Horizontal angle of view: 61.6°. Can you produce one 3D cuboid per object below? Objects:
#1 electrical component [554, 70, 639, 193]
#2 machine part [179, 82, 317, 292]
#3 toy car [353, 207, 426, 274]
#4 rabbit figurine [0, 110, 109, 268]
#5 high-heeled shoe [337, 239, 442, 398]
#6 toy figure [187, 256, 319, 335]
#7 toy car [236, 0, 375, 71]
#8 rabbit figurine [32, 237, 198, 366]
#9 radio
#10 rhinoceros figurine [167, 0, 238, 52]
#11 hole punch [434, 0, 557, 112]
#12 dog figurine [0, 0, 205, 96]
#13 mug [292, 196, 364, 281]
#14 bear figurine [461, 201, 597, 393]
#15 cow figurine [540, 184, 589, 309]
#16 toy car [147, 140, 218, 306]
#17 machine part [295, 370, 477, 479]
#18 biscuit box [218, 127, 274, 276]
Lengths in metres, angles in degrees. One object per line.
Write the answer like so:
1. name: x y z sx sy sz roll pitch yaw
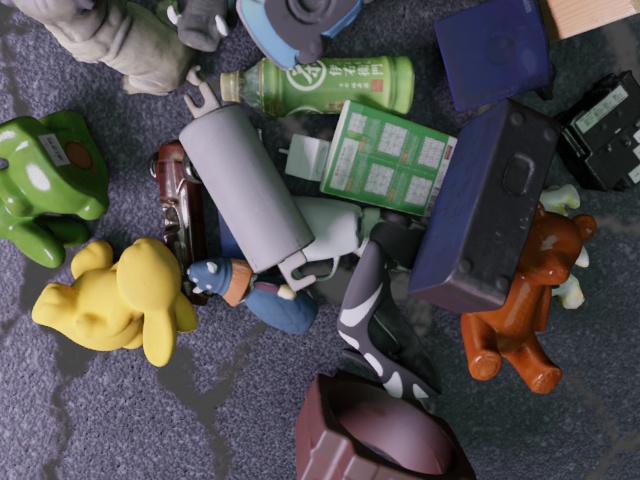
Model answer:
1. electrical component: 0.371 -0.127 0.685 0.115 0.058 0.134 -39 102 5
2. machine part: -0.078 -0.054 0.577 0.079 0.079 0.243 -29 94 1
3. toy car: 0.137 0.016 0.694 0.202 0.056 0.073 18 93 -9
4. rabbit figurine: -0.333 -0.052 0.629 0.170 0.121 0.159 -25 110 19
5. high-heeled shoe: 0.100 0.110 0.657 0.145 0.086 0.248 18 137 13
6. toy figure: -0.077 0.059 0.618 0.154 0.058 0.064 29 107 -13
7. toy car: -0.016 -0.269 0.571 0.161 0.103 0.109 -42 127 4
8. rabbit figurine: -0.217 0.067 0.611 0.173 0.122 0.162 -35 100 33
9. radio: 0.182 -0.035 0.606 0.073 0.131 0.229 21 80 -7
10. rhinoceros figurine: -0.102 -0.296 0.580 0.073 0.112 0.190 17 91 3
11. hole punch: 0.198 -0.213 0.613 0.116 0.092 0.142 -12 100 33
12. dog figurine: -0.206 -0.215 0.552 0.172 0.191 0.121 14 100 -9
13. mug: -0.001 -0.002 0.648 0.107 0.081 0.109 -3 101 17
14. bear figurine: 0.249 0.061 0.626 0.120 0.132 0.195 18 119 -14
15. cow figurine: 0.289 0.016 0.699 0.098 0.068 0.167 -12 99 3
16. toy car: -0.165 -0.017 0.642 0.089 0.053 0.202 8 104 39
17. machine part: 0.073 0.259 0.660 0.201 0.201 0.087 22 102 -9
18. biscuit box: -0.092 -0.034 0.660 0.059 0.063 0.202 -4 101 -3
